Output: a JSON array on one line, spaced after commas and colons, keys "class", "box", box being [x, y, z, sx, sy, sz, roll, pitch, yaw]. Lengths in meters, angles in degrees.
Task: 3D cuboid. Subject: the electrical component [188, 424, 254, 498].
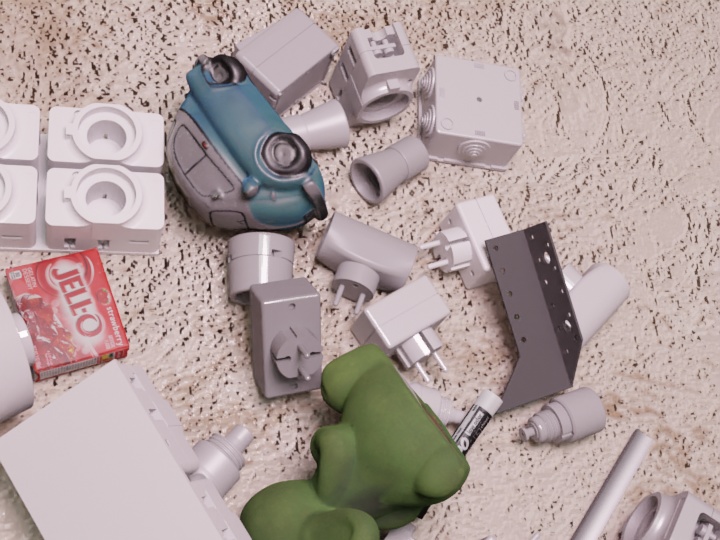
[{"class": "electrical component", "box": [-0.107, 0.144, 0.812, 0.043, 0.043, 0.062, 42, 62, 4]}]

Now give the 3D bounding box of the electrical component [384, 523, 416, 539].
[{"class": "electrical component", "box": [0.036, 0.229, 0.815, 0.055, 0.048, 0.066, 34, 62, 8]}]

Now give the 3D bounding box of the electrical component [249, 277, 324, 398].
[{"class": "electrical component", "box": [-0.051, 0.059, 0.826, 0.047, 0.075, 0.083, -8, 113, -19]}]

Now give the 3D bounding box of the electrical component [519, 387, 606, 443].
[{"class": "electrical component", "box": [0.169, 0.126, 0.900, 0.078, 0.040, 0.040, -16, 73, -21]}]

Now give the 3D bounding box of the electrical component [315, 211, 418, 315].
[{"class": "electrical component", "box": [0.000, 0.000, 0.903, 0.077, 0.043, 0.079, 23, 64, -6]}]

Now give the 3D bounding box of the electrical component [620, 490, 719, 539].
[{"class": "electrical component", "box": [0.225, 0.253, 0.834, 0.062, 0.089, 0.150, 33, 63, 0]}]

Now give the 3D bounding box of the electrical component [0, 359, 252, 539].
[{"class": "electrical component", "box": [-0.157, 0.170, 0.752, 0.105, 0.060, 0.186, -34, 79, 3]}]

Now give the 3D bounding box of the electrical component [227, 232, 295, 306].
[{"class": "electrical component", "box": [-0.081, 0.001, 0.874, 0.055, 0.055, 0.047, 4, 71, -14]}]

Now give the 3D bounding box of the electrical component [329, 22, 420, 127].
[{"class": "electrical component", "box": [0.013, -0.168, 0.953, 0.050, 0.089, 0.055, -14, 72, -21]}]

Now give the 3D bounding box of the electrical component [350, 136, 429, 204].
[{"class": "electrical component", "box": [0.029, -0.092, 0.953, 0.065, 0.044, 0.044, -32, 79, -30]}]

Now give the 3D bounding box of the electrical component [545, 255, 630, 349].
[{"class": "electrical component", "box": [0.186, 0.021, 0.948, 0.079, 0.043, 0.077, 45, 63, 6]}]

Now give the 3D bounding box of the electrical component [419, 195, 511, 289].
[{"class": "electrical component", "box": [0.088, -0.020, 0.935, 0.077, 0.047, 0.065, -15, 73, -21]}]

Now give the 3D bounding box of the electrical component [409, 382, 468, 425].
[{"class": "electrical component", "box": [0.059, 0.114, 0.877, 0.061, 0.035, 0.035, 17, 64, -12]}]

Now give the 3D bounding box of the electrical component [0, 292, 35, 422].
[{"class": "electrical component", "box": [-0.268, 0.058, 0.769, 0.060, 0.108, 0.108, -19, 74, -29]}]

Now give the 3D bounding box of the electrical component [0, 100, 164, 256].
[{"class": "electrical component", "box": [-0.252, -0.074, 0.853, 0.186, 0.060, 0.105, 2, 67, -15]}]

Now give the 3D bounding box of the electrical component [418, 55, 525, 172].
[{"class": "electrical component", "box": [0.102, -0.146, 0.992, 0.100, 0.048, 0.099, 7, 66, -13]}]

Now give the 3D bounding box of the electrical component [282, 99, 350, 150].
[{"class": "electrical component", "box": [-0.047, -0.121, 0.944, 0.065, 0.044, 0.044, -17, 73, -17]}]

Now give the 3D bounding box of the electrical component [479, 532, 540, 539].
[{"class": "electrical component", "box": [0.123, 0.238, 0.835, 0.083, 0.047, 0.076, 45, 64, 6]}]

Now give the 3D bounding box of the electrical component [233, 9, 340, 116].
[{"class": "electrical component", "box": [-0.067, -0.184, 0.952, 0.061, 0.061, 0.096, 44, 63, 5]}]

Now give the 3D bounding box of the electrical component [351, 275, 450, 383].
[{"class": "electrical component", "box": [0.043, 0.057, 0.889, 0.066, 0.047, 0.076, -28, 78, -25]}]
